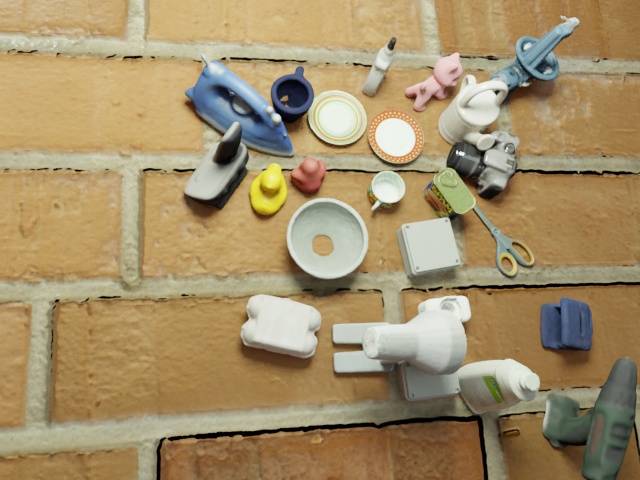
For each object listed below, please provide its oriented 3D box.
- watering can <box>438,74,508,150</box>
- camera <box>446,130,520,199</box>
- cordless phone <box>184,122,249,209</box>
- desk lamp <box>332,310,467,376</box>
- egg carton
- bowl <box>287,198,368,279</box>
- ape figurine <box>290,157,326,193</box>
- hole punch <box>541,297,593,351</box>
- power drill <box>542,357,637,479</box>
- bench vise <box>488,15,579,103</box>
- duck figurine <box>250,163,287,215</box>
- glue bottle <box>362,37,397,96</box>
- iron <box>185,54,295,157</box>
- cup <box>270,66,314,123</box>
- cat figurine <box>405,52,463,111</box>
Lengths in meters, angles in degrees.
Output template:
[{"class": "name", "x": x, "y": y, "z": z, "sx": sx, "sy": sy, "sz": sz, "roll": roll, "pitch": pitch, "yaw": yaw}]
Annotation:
[{"class": "watering can", "x": 0.340, "y": -0.279, "z": 1.241, "sx": 0.101, "sy": 0.194, "sz": 0.173, "roll": -26, "pitch": 81, "yaw": -15}, {"class": "camera", "x": 0.360, "y": -0.184, "z": 1.268, "sx": 0.137, "sy": 0.100, "sz": 0.143, "roll": 20, "pitch": 73, "yaw": -4}, {"class": "cordless phone", "x": -0.200, "y": -0.150, "z": 1.115, "sx": 0.094, "sy": 0.185, "sz": 0.148, "roll": 28, "pitch": 72, "yaw": -1}, {"class": "desk lamp", "x": 0.141, "y": 0.198, "z": 1.069, "sx": 0.203, "sy": 0.213, "sz": 0.118, "roll": -1, "pitch": 75, "yaw": -10}, {"class": "egg carton", "x": -0.075, "y": 0.167, "z": 1.114, "sx": 0.150, "sy": 0.069, "sz": 0.107, "roll": 13, "pitch": 74, "yaw": -6}, {"class": "bowl", "x": 0.011, "y": 0.004, "z": 1.170, "sx": 0.167, "sy": 0.074, "sz": 0.167, "roll": 3, "pitch": 75, "yaw": -9}, {"class": "ape figurine", "x": -0.022, "y": -0.143, "z": 1.194, "sx": 0.078, "sy": 0.092, "sz": 0.076, "roll": -1, "pitch": 75, "yaw": -10}, {"class": "hole punch", "x": 0.531, "y": 0.177, "z": 1.207, "sx": 0.101, "sy": 0.091, "sz": 0.109, "roll": 7, "pitch": 74, "yaw": -8}, {"class": "power drill", "x": 0.519, "y": 0.342, "z": 1.100, "sx": 0.075, "sy": 0.208, "sz": 0.230, "roll": 16, "pitch": 73, "yaw": -5}, {"class": "bench vise", "x": 0.478, "y": -0.393, "z": 1.282, "sx": 0.121, "sy": 0.219, "sz": 0.208, "roll": 38, "pitch": 72, "yaw": 2}, {"class": "duck figurine", "x": -0.103, "y": -0.108, "z": 1.173, "sx": 0.077, "sy": 0.086, "sz": 0.104, "roll": 16, "pitch": 73, "yaw": -5}, {"class": "glue bottle", "x": 0.136, "y": -0.385, "z": 1.243, "sx": 0.037, "sy": 0.173, "sz": 0.078, "roll": 25, "pitch": 73, "yaw": -2}, {"class": "iron", "x": -0.150, "y": -0.277, "z": 1.181, "sx": 0.258, "sy": 0.141, "sz": 0.119, "roll": 35, "pitch": 72, "yaw": 1}, {"class": "cup", "x": -0.060, "y": -0.305, "z": 1.228, "sx": 0.092, "sy": 0.095, "sz": 0.118, "roll": 15, "pitch": 73, "yaw": -5}, {"class": "cat figurine", "x": 0.267, "y": -0.363, "z": 1.290, "sx": 0.128, "sy": 0.117, "sz": 0.067, "roll": -33, "pitch": 83, "yaw": -16}]
